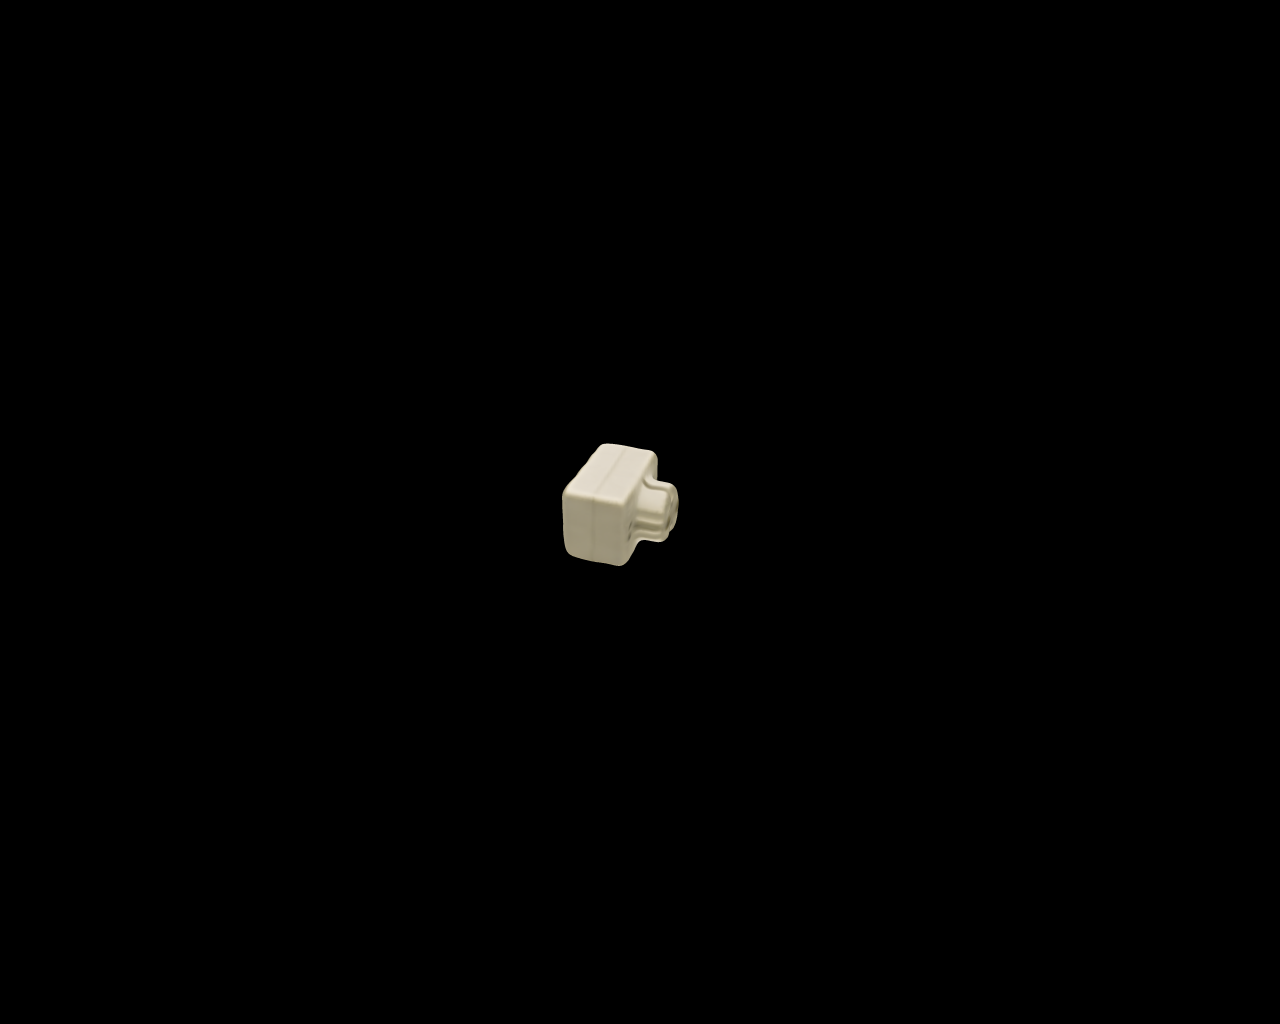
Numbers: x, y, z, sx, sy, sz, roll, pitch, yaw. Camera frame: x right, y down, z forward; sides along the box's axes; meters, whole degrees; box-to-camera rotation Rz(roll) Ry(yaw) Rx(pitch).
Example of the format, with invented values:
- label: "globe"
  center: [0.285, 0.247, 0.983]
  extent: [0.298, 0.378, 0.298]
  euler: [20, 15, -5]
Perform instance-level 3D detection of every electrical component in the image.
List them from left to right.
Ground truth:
- label: "electrical component"
  center: [0.001, -0.003, 0.650]
  extent: [0.077, 0.047, 0.066]
  euler: [10, 35, 15]
